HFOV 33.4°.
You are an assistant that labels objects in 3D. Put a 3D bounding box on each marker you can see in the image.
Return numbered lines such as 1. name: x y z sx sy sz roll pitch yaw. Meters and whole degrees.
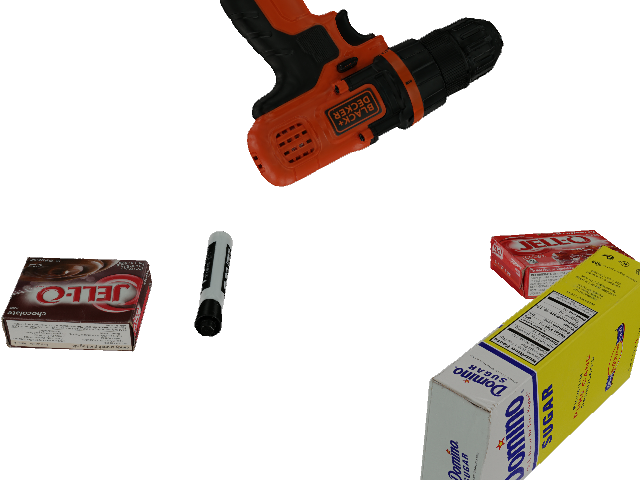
1. marker: -0.078 0.031 0.782 0.020 0.020 0.121 0 30 0

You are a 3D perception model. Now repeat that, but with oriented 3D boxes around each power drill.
1. power drill: 0.007 -0.152 0.685 0.184 0.187 0.057 -30 5 -11

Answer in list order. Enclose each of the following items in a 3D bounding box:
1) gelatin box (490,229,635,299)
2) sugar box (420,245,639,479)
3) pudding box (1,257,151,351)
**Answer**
1. gelatin box: 0.183 0.017 0.817 0.089 0.030 0.073 -3 18 -10
2. sugar box: 0.131 0.082 0.630 0.048 0.093 0.175 27 43 32
3. pudding box: -0.211 0.055 0.934 0.113 0.039 0.090 0 33 2
